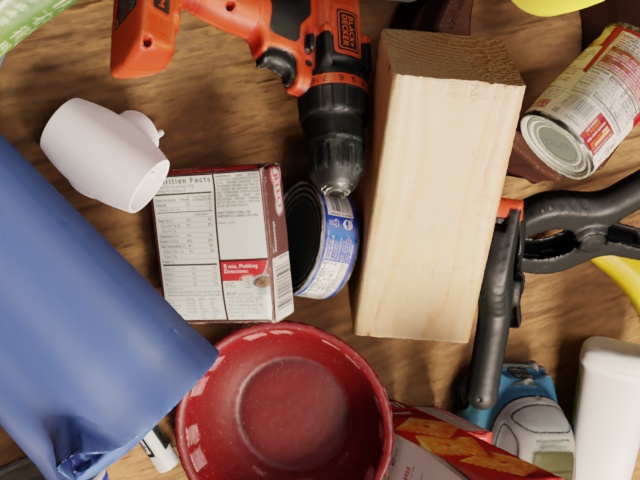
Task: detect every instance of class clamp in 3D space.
[{"bbox_3d":[0.225,-0.018,0.870,0.210,0.036,0.164,-6,143,1],"label":"clamp"},{"bbox_3d":[0.144,0.036,0.846,0.039,0.120,0.171,9,118,11],"label":"clamp"}]

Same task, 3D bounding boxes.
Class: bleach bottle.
[{"bbox_3d":[0.240,0.214,0.929,0.068,0.102,0.251,11,95,16],"label":"bleach bottle"}]

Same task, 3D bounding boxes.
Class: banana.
[{"bbox_3d":[0.293,0.063,0.969,0.069,0.037,0.198,-31,108,-19],"label":"banana"}]

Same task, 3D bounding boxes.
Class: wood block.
[{"bbox_3d":[0.077,-0.037,0.772,0.090,0.091,0.206,4,121,-5],"label":"wood block"}]

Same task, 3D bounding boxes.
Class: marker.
[{"bbox_3d":[-0.141,0.119,0.780,0.020,0.020,0.121,-35,109,-18],"label":"marker"}]

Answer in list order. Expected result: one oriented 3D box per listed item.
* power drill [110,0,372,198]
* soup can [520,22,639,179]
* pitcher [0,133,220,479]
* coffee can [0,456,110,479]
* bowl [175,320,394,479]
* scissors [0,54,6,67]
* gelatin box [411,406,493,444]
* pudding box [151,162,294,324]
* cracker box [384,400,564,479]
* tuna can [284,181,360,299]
[{"bbox_3d":[-0.049,-0.128,0.737,0.187,0.057,0.184,12,63,-31],"label":"power drill"},{"bbox_3d":[0.207,-0.103,0.796,0.102,0.069,0.068,-46,113,-13],"label":"soup can"},{"bbox_3d":[-0.186,0.027,0.674,0.144,0.149,0.243,-43,95,-24],"label":"pitcher"},{"bbox_3d":[-0.177,0.227,0.729,0.102,0.103,0.140,-21,105,-22],"label":"coffee can"},{"bbox_3d":[-0.024,0.136,0.795,0.162,0.055,0.162,1,95,8],"label":"bowl"},{"bbox_3d":[-0.193,-0.152,0.724,0.201,0.016,0.096,-12,103,-24],"label":"scissors"},{"bbox_3d":[0.099,0.179,0.862,0.030,0.089,0.073,6,93,-26],"label":"gelatin box"},{"bbox_3d":[-0.071,0.003,0.762,0.039,0.090,0.113,-23,110,-68],"label":"pudding box"},{"bbox_3d":[0.077,0.222,0.787,0.072,0.214,0.164,5,95,-28],"label":"cracker box"},{"bbox_3d":[-0.005,0.001,0.793,0.033,0.086,0.086,10,92,-28],"label":"tuna can"}]
